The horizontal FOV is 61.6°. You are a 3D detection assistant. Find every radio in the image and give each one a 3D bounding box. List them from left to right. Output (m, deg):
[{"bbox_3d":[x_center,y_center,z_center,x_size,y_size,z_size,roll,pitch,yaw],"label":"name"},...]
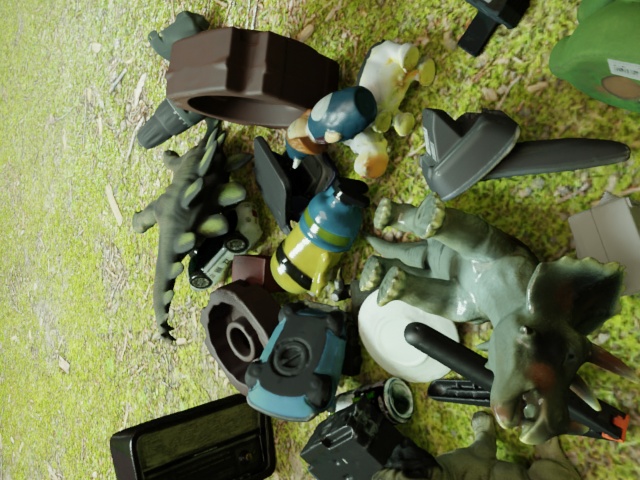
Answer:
[{"bbox_3d":[-0.175,0.312,0.782,0.073,0.229,0.131,-17,81,45],"label":"radio"}]

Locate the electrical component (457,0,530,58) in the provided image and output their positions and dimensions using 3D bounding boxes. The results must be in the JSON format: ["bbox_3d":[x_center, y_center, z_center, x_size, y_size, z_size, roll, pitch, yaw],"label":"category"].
[{"bbox_3d":[0.187,-0.266,0.589,0.119,0.047,0.075,-53,55,26],"label":"electrical component"}]

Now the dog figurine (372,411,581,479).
[{"bbox_3d":[0.155,0.254,0.504,0.173,0.190,0.121,5,92,41],"label":"dog figurine"}]

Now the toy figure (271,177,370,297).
[{"bbox_3d":[-0.001,-0.004,0.722,0.089,0.082,0.180,33,121,9],"label":"toy figure"}]

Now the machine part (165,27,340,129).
[{"bbox_3d":[-0.089,-0.215,0.737,0.202,0.201,0.087,9,92,43],"label":"machine part"}]

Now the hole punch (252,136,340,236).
[{"bbox_3d":[-0.038,-0.089,0.777,0.142,0.092,0.115,56,155,26],"label":"hole punch"}]

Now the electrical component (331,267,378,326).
[{"bbox_3d":[0.059,0.075,0.696,0.102,0.045,0.078,3,89,42],"label":"electrical component"}]

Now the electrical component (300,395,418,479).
[{"bbox_3d":[0.046,0.265,0.649,0.115,0.058,0.134,43,129,3],"label":"electrical component"}]

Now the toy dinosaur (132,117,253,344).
[{"bbox_3d":[-0.203,-0.049,0.833,0.199,0.105,0.471,-27,47,42],"label":"toy dinosaur"}]

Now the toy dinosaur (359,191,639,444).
[{"bbox_3d":[0.149,0.032,0.534,0.405,0.192,0.131,-96,29,-79],"label":"toy dinosaur"}]

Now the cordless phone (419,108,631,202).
[{"bbox_3d":[0.198,-0.095,0.549,0.184,0.146,0.088,-3,105,7],"label":"cordless phone"}]

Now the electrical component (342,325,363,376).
[{"bbox_3d":[0.030,0.161,0.736,0.063,0.021,0.094,3,90,42],"label":"electrical component"}]

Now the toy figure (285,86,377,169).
[{"bbox_3d":[0.003,-0.139,0.662,0.154,0.064,0.057,-19,107,47],"label":"toy figure"}]

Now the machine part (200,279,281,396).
[{"bbox_3d":[-0.107,0.146,0.805,0.180,0.056,0.179,22,123,37],"label":"machine part"}]

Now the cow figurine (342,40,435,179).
[{"bbox_3d":[0.069,-0.166,0.680,0.098,0.068,0.167,37,110,43],"label":"cow figurine"}]

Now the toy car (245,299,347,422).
[{"bbox_3d":[-0.020,0.162,0.690,0.109,0.102,0.162,7,54,20],"label":"toy car"}]

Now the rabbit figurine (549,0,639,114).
[{"bbox_3d":[0.292,-0.205,0.468,0.159,0.121,0.170,30,91,47],"label":"rabbit figurine"}]

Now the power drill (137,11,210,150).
[{"bbox_3d":[-0.235,-0.282,0.915,0.232,0.085,0.207,-30,53,11],"label":"power drill"}]

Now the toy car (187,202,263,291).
[{"bbox_3d":[-0.165,0.013,0.894,0.201,0.056,0.073,-43,45,34],"label":"toy car"}]
